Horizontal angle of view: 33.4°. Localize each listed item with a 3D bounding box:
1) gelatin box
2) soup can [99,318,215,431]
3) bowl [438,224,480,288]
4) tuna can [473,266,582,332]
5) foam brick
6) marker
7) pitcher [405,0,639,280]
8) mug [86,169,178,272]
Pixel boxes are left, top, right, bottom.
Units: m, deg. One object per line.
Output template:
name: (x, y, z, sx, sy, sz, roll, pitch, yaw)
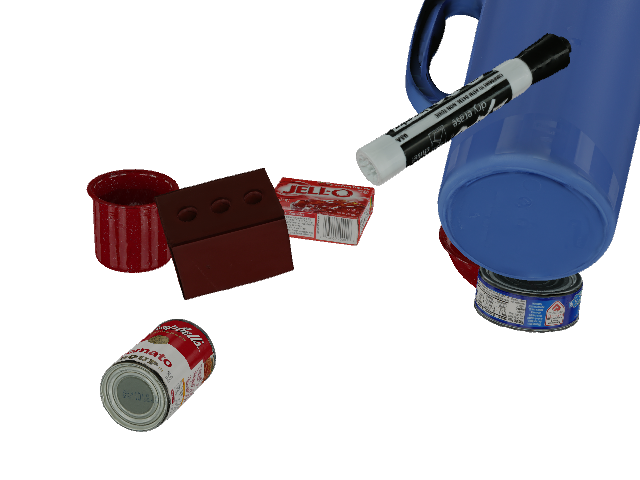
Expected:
gelatin box: (-0.002, -0.028, 0.949, 0.089, 0.030, 0.073, 8, 25, 11)
soup can: (-0.145, 0.119, 0.954, 0.069, 0.068, 0.102, 0, 17, 19)
bowl: (0.209, 0.018, 1.166, 0.162, 0.055, 0.162, -1, 29, 0)
tuna can: (0.170, 0.041, 0.872, 0.086, 0.034, 0.086, 2, 22, -1)
foam brick: (-0.062, -0.005, 0.699, 0.078, 0.051, 0.053, -16, 43, -9)
marker: (0.069, -0.063, 0.496, 0.121, 0.020, 0.020, -33, 11, -17)
pitcher: (0.144, -0.095, 0.719, 0.149, 0.242, 0.145, -24, -58, 40)
mug: (-0.196, -0.025, 1.121, 0.093, 0.081, 0.117, -1, 28, -9)
